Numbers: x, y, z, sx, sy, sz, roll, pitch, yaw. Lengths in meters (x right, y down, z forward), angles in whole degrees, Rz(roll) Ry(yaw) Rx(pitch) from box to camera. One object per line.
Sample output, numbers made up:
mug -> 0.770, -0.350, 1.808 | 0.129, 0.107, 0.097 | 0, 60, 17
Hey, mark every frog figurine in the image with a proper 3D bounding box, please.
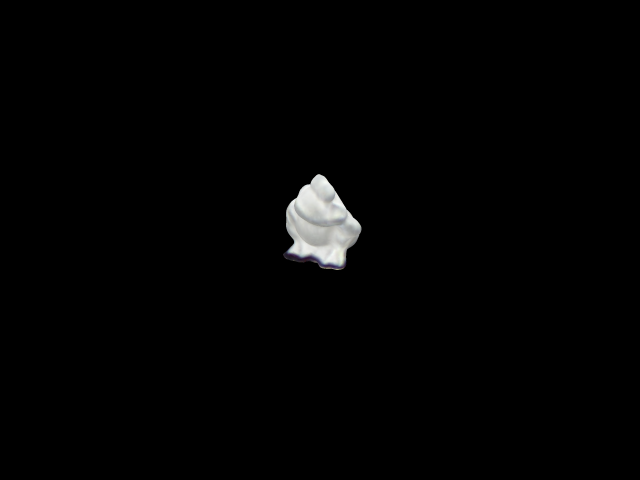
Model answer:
frog figurine -> 0.003, -0.043, 0.850 | 0.124, 0.156, 0.139 | -26, 38, -38
